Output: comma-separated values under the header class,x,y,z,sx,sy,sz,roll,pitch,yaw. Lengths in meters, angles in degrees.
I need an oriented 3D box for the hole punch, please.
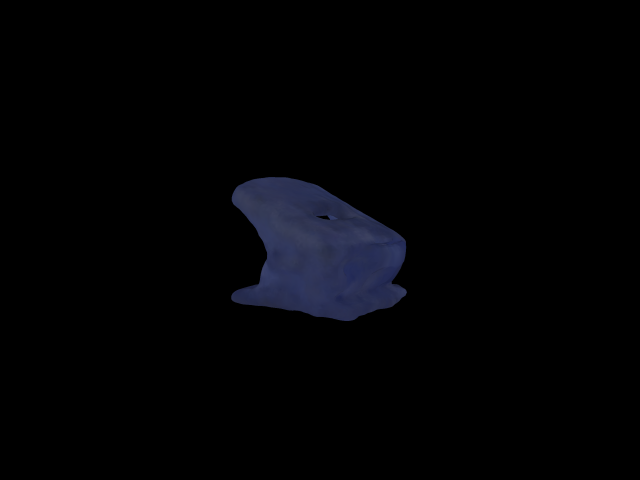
class,x,y,z,sx,sy,sz,roll,pitch,yaw
hole punch,0.004,0.001,0.400,0.100,0.091,0.109,3,6,34
